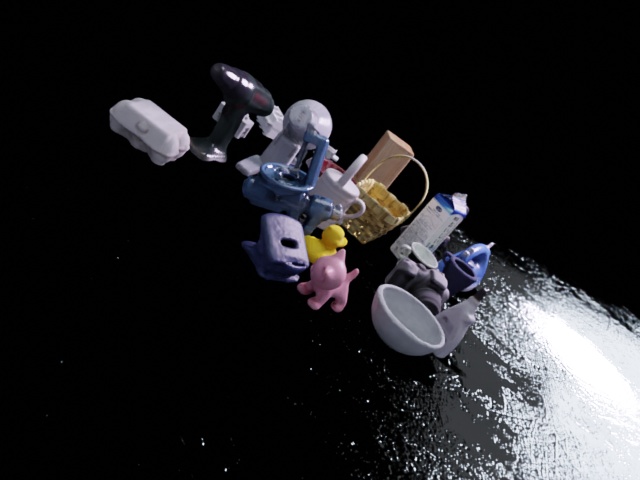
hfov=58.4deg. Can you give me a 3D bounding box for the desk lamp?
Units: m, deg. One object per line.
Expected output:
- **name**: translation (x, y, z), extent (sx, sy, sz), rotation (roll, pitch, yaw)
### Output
- **desk lamp**: translation (-0.071, -0.233, 1.353), extent (0.118, 0.213, 0.203), rotation (39, 22, 1)

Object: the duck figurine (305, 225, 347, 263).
- **duck figurine**: translation (0.011, 0.004, 1.192), extent (0.105, 0.086, 0.077), rotation (19, 29, -40)

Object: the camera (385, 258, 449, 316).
- **camera**: translation (0.230, 0.117, 1.295), extent (0.143, 0.100, 0.137), rotation (36, 22, -7)

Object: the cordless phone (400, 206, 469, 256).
- **cordless phone**: translation (0.336, -0.046, 1.664), extent (0.148, 0.185, 0.094), rotation (16, 31, -44)

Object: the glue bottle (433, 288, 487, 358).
- **glue bottle**: translation (0.288, 0.165, 1.198), extent (0.037, 0.173, 0.078), rotation (18, 29, -41)

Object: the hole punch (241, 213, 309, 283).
- **hole punch**: translation (-0.069, 0.015, 1.039), extent (0.109, 0.091, 0.101), rotation (12, 34, -48)

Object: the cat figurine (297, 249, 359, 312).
- **cat figurine**: translation (0.023, 0.069, 1.043), extent (0.128, 0.117, 0.067), rotation (10, 35, -50)

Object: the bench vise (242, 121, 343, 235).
- **bench vise**: translation (-0.030, -0.131, 1.212), extent (0.208, 0.219, 0.121), rotation (25, 26, -31)

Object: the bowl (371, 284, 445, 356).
- **bowl**: translation (0.158, 0.169, 1.118), extent (0.168, 0.074, 0.167), rotation (33, 23, -15)

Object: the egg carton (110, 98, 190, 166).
- **egg carton**: translation (-0.327, -0.212, 1.104), extent (0.150, 0.069, 0.107), rotation (38, 22, -3)

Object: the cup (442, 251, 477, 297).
- **cup**: translation (0.346, 0.096, 1.525), extent (0.092, 0.095, 0.117), rotation (11, 35, -49)

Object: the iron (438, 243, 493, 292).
- **iron**: translation (0.418, 0.063, 1.639), extent (0.118, 0.141, 0.259), rotation (47, 23, 21)

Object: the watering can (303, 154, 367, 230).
- **watering can**: translation (0.038, -0.129, 1.346), extent (0.173, 0.194, 0.101), rotation (31, 23, -18)

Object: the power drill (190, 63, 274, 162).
- **power drill**: translation (-0.199, -0.271, 1.232), extent (0.075, 0.208, 0.230), rotation (45, 23, 16)
